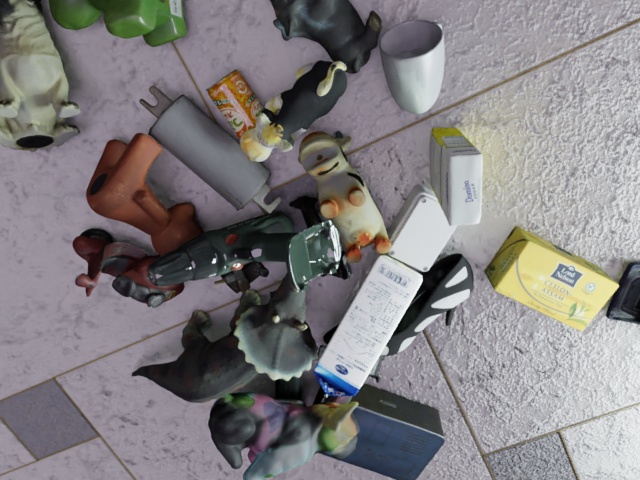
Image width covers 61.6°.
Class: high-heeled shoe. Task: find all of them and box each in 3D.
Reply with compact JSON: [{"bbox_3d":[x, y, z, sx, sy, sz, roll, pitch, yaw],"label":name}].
[{"bbox_3d":[0.125,0.100,0.857,0.249,0.086,0.145,-10,124,-9],"label":"high-heeled shoe"}]

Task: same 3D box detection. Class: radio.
[{"bbox_3d":[0.094,0.342,0.972,0.230,0.073,0.131,21,113,-6],"label":"radio"}]

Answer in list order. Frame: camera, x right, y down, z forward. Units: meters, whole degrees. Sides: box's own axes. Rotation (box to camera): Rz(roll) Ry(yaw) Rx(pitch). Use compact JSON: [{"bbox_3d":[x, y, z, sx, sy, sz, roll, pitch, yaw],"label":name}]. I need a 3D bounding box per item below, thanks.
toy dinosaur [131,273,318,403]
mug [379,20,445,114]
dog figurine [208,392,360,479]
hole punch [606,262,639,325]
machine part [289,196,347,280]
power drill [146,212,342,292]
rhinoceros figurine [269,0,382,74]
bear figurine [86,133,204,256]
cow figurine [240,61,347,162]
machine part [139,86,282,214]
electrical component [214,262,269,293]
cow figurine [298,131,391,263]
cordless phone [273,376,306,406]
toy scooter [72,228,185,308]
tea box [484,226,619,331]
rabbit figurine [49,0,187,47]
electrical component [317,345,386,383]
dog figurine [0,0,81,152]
[{"bbox_3d":[-0.156,0.187,0.847,0.405,0.192,0.131,-33,106,12],"label":"toy dinosaur"},{"bbox_3d":[0.131,-0.233,0.725,0.081,0.109,0.107,20,150,26],"label":"mug"},{"bbox_3d":[-0.044,0.288,0.861,0.219,0.108,0.191,-34,92,1],"label":"dog figurine"},{"bbox_3d":[0.540,0.097,0.862,0.116,0.092,0.142,-2,114,-31],"label":"hole punch"},{"bbox_3d":[-0.002,-0.002,0.827,0.039,0.084,0.138,-29,105,-21],"label":"machine part"},{"bbox_3d":[-0.090,0.022,0.733,0.207,0.232,0.085,-4,105,42],"label":"power drill"},{"bbox_3d":[-0.004,-0.303,0.708,0.190,0.073,0.112,37,119,-15],"label":"rhinoceros figurine"},{"bbox_3d":[-0.238,-0.050,0.803,0.195,0.120,0.132,34,67,-39],"label":"bear figurine"},{"bbox_3d":[-0.032,-0.169,0.716,0.068,0.098,0.167,45,79,-19],"label":"cow figurine"},{"bbox_3d":[-0.157,-0.124,0.778,0.243,0.079,0.079,42,107,-16],"label":"machine part"},{"bbox_3d":[-0.130,0.049,0.843,0.078,0.102,0.045,-37,116,-8],"label":"electrical component"},{"bbox_3d":[0.032,-0.075,0.783,0.085,0.127,0.194,-25,124,12],"label":"cow figurine"},{"bbox_3d":[-0.095,0.262,0.949,0.147,0.089,0.184,3,101,1],"label":"cordless phone"},{"bbox_3d":[-0.302,0.054,0.824,0.184,0.135,0.075,28,109,-12],"label":"toy scooter"},{"bbox_3d":[0.363,0.061,0.850,0.170,0.068,0.098,24,112,-8],"label":"tea box"},{"bbox_3d":[-0.278,-0.323,0.680,0.170,0.121,0.158,0,110,17],"label":"rabbit figurine"},{"bbox_3d":[0.054,0.197,0.924,0.119,0.048,0.074,9,112,-2],"label":"electrical component"},{"bbox_3d":[-0.411,-0.235,0.744,0.172,0.121,0.190,-26,76,43],"label":"dog figurine"}]
